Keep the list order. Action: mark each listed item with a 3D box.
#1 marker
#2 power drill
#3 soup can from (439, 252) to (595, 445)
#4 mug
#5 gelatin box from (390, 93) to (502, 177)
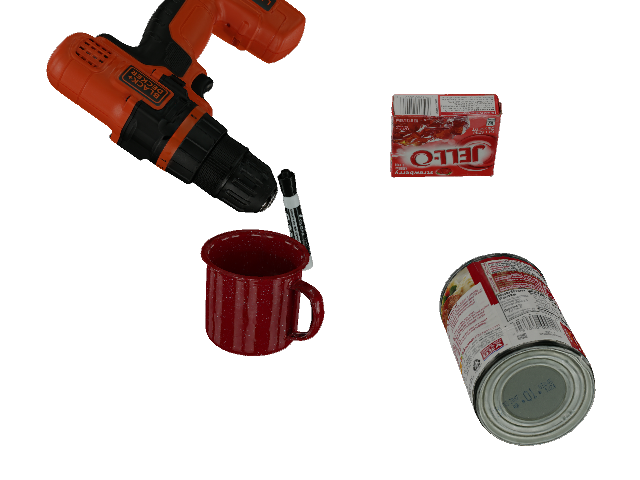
[{"bbox_3d":[-0.028,-0.023,1.163,0.020,0.121,0.020,-9,29,5],"label":"marker"},{"bbox_3d":[-0.082,-0.123,0.795,0.184,0.187,0.057,36,-43,-5],"label":"power drill"},{"bbox_3d":[0.110,0.060,0.609,0.068,0.068,0.102,0,27,-5],"label":"soup can"},{"bbox_3d":[-0.048,0.050,0.921,0.117,0.081,0.093,18,29,25],"label":"mug"},{"bbox_3d":[0.104,-0.087,0.893,0.089,0.030,0.073,0,-39,3],"label":"gelatin box"}]
